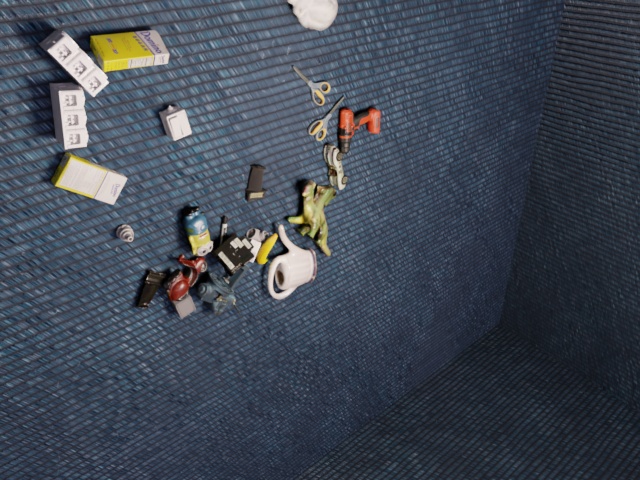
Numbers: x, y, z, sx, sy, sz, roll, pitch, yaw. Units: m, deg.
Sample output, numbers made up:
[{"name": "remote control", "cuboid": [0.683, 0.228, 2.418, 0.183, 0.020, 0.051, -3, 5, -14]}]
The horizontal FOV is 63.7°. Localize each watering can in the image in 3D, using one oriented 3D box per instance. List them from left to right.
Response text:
[{"name": "watering can", "cuboid": [-0.108, 0.083, 2.073, 0.226, 0.105, 0.341, -12, 122, -39]}]

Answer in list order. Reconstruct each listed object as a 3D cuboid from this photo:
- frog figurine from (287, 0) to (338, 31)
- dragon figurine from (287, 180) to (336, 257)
[{"name": "frog figurine", "cuboid": [-0.021, -0.750, 1.645, 0.136, 0.124, 0.158, -43, 152, 15]}, {"name": "dragon figurine", "cuboid": [0.006, -0.105, 2.084, 0.245, 0.123, 0.404, -59, 148, -9]}]
